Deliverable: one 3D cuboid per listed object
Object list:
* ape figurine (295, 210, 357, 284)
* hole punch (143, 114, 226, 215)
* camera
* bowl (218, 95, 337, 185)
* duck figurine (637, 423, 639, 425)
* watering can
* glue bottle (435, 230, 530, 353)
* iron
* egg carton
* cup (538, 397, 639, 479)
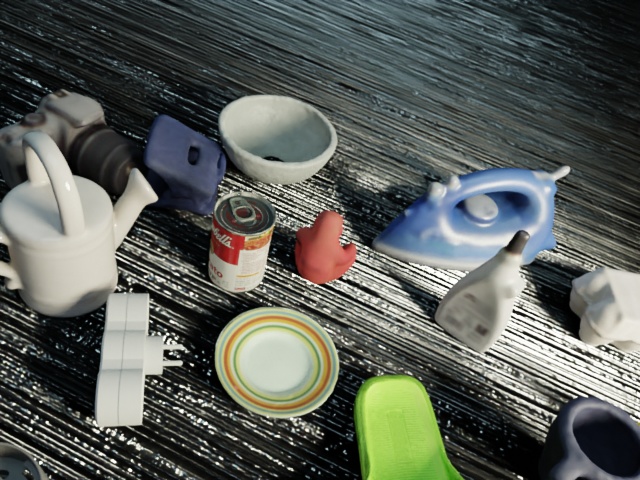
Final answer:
[{"bbox_3d":[0.006,0.002,0.690,0.077,0.092,0.076,33,47,16],"label":"ape figurine"},{"bbox_3d":[-0.172,-0.099,0.736,0.101,0.091,0.108,7,45,-10],"label":"hole punch"},{"bbox_3d":[-0.295,-0.112,0.704,0.136,0.101,0.143,30,46,13],"label":"camera"},{"bbox_3d":[-0.063,-0.131,0.811,0.167,0.075,0.167,9,45,-9],"label":"bowl"},{"bbox_3d":[0.350,0.216,0.591,0.104,0.086,0.077,16,44,-1],"label":"duck figurine"},{"bbox_3d":[-0.250,-0.024,0.566,0.100,0.194,0.173,31,46,14],"label":"watering can"},{"bbox_3d":[0.191,0.052,0.640,0.078,0.173,0.037,37,48,19],"label":"glue bottle"},{"bbox_3d":[0.204,-0.042,0.758,0.259,0.141,0.118,-4,48,-20],"label":"iron"},{"bbox_3d":[0.401,0.095,0.736,0.150,0.069,0.107,10,45,-7],"label":"egg carton"},{"bbox_3d":[0.245,0.218,0.551,0.118,0.095,0.091,-18,54,-31],"label":"cup"}]
